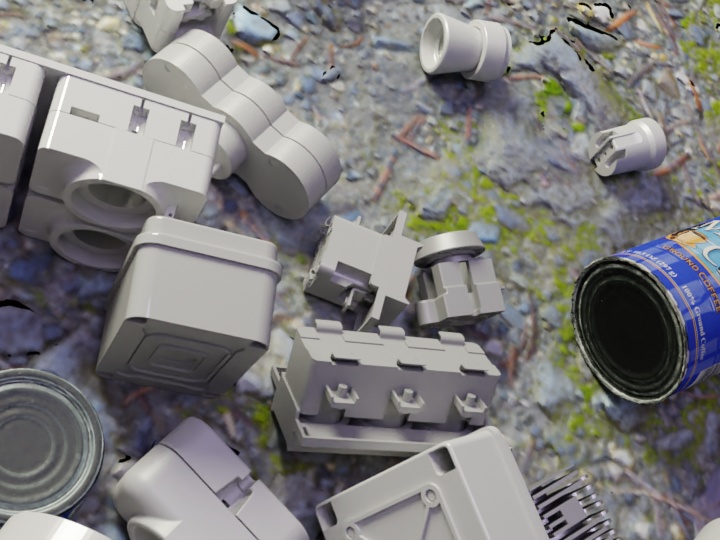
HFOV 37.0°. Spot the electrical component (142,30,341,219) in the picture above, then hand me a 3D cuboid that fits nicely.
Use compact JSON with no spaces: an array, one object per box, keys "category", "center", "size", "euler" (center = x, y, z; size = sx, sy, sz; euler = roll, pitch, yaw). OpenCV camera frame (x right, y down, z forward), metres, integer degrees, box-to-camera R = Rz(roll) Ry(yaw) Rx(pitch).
[{"category":"electrical component","center":[-0.085,-0.082,0.680],"size":[0.138,0.052,0.073],"euler":[42,57,-1]}]

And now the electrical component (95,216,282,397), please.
[{"category":"electrical component","center":[-0.095,0.023,0.588],"size":[0.078,0.113,0.057],"euler":[14,64,-18]}]

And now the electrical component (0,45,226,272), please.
[{"category":"electrical component","center":[-0.182,-0.062,0.594],"size":[0.186,0.105,0.060],"euler":[16,61,-16]}]

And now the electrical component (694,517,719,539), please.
[{"category":"electrical component","center":[0.248,0.200,0.662],"size":[0.108,0.108,0.060],"euler":[46,50,2]}]

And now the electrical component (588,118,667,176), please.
[{"category":"electrical component","center":[0.204,-0.093,0.823],"size":[0.046,0.040,0.040],"euler":[-14,72,-23]}]

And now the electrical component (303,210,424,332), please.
[{"category":"electrical component","center":[0.000,0.000,0.685],"size":[0.064,0.042,0.081],"euler":[21,58,-9]}]

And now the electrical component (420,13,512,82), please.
[{"category":"electrical component","center":[0.078,-0.164,0.797],"size":[0.055,0.045,0.045],"euler":[3,65,-23]}]

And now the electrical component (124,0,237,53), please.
[{"category":"electrical component","center":[-0.126,-0.194,0.713],"size":[0.050,0.055,0.089],"euler":[-16,73,-30]}]

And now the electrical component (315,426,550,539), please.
[{"category":"electrical component","center":[0.044,0.156,0.584],"size":[0.056,0.109,0.108],"euler":[-3,65,-51]}]

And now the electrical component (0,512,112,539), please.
[{"category":"electrical component","center":[-0.143,0.162,0.510],"size":[0.099,0.099,0.064],"euler":[32,51,-7]}]

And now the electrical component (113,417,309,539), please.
[{"category":"electrical component","center":[-0.083,0.135,0.574],"size":[0.095,0.053,0.059],"euler":[46,57,2]}]

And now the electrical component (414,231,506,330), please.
[{"category":"electrical component","center":[0.062,0.006,0.707],"size":[0.066,0.048,0.055],"euler":[-5,76,-26]}]

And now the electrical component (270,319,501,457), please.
[{"category":"electrical component","center":[0.017,0.072,0.636],"size":[0.121,0.063,0.078],"euler":[7,23,-21]}]
